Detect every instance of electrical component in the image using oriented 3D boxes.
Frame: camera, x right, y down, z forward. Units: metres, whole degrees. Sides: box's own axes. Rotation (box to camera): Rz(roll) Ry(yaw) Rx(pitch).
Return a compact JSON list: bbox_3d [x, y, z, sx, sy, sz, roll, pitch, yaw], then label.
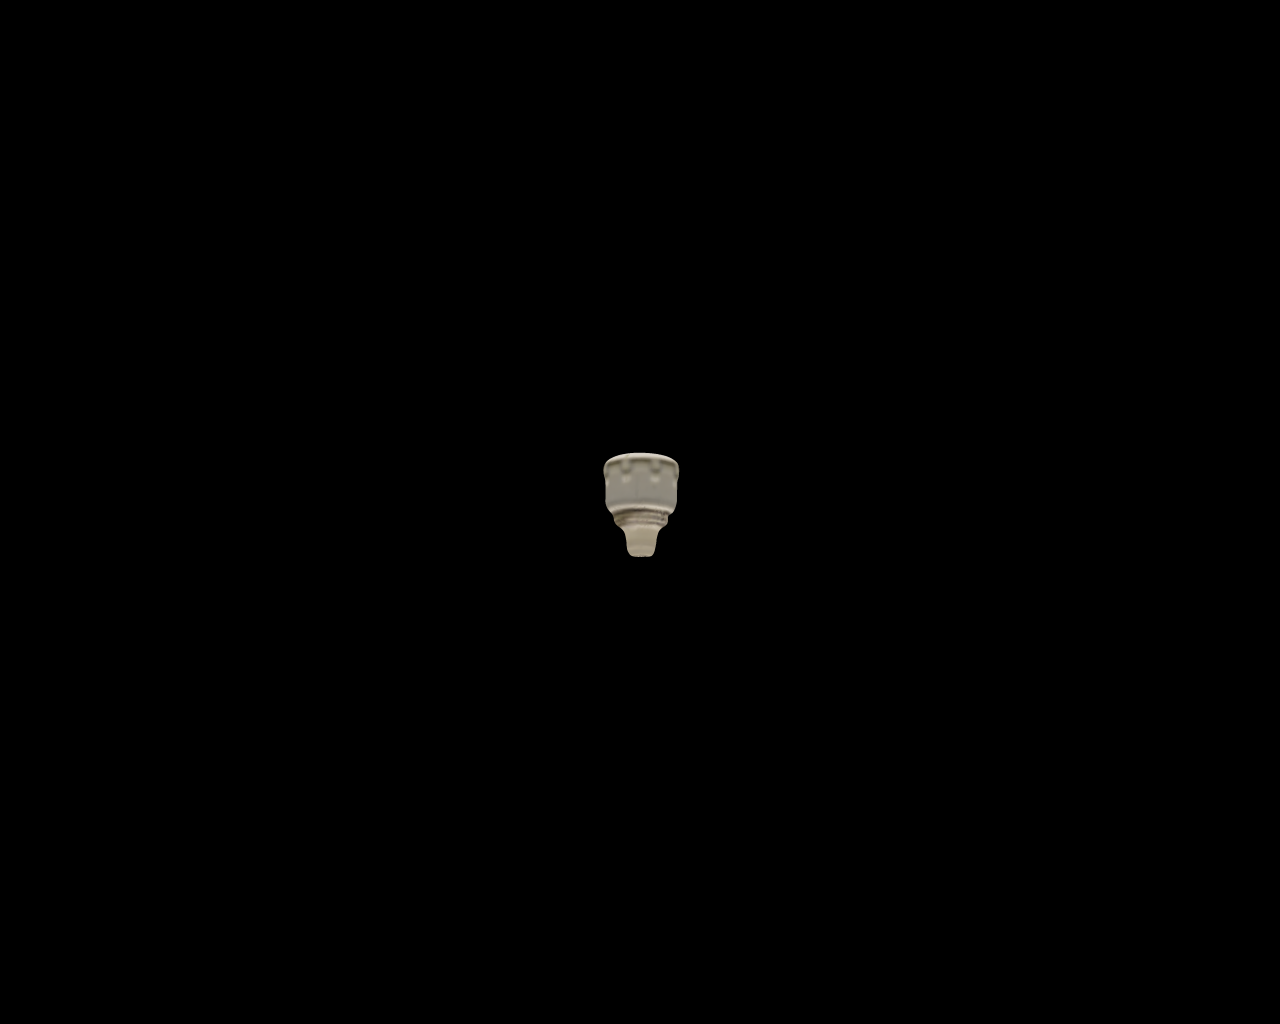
[{"bbox_3d":[0.001,-0.003,0.650,0.048,0.062,0.048,0,-11,0],"label":"electrical component"}]
